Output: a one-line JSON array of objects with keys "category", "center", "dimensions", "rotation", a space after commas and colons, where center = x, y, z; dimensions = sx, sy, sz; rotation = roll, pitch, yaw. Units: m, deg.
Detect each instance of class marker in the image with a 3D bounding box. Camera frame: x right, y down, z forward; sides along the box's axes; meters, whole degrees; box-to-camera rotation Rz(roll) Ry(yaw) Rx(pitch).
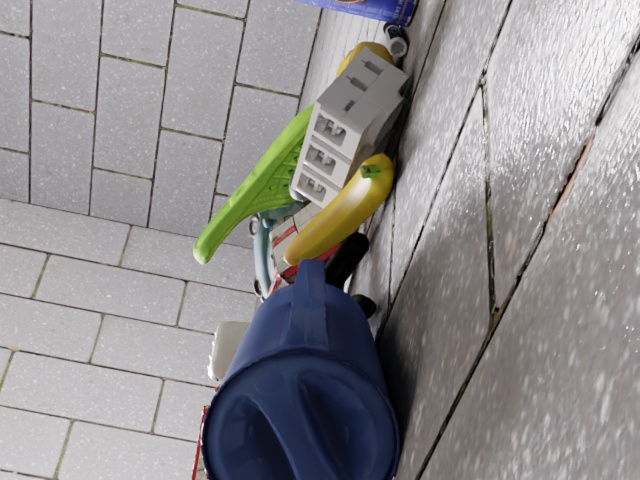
[{"category": "marker", "center": [0.080, -0.219, 1.152], "dimensions": [0.121, 0.020, 0.020], "rotation": [-90, 13, -68]}]

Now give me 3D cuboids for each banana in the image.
[{"category": "banana", "center": [0.025, -0.034, 1.034], "dimensions": [0.037, 0.069, 0.198], "rotation": [65, 147, 18]}]

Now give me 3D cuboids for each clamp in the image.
[{"category": "clamp", "center": [-0.021, 0.090, 1.024], "dimensions": [0.210, 0.036, 0.164], "rotation": [-45, 14, 9]}]

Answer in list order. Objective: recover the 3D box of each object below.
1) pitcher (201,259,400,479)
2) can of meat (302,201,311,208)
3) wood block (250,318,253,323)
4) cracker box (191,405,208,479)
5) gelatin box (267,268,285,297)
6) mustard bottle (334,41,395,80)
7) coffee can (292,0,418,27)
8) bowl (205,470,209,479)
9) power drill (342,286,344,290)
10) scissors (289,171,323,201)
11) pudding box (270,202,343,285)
[{"category": "pitcher", "center": [-0.010, 0.101, 0.819], "dimensions": [0.149, 0.145, 0.243], "rotation": [-42, 9, 10]}, {"category": "can of meat", "center": [-0.001, -0.013, 1.391], "dimensions": [0.084, 0.057, 0.102], "rotation": [104, 176, -46]}, {"category": "wood block", "center": [-0.064, 0.206, 1.392], "dimensions": [0.206, 0.090, 0.090], "rotation": [-85, 8, -55]}, {"category": "cracker box", "center": [-0.115, 0.344, 1.413], "dimensions": [0.213, 0.072, 0.164], "rotation": [-87, -17, -55]}, {"category": "gelatin box", "center": [-0.034, 0.029, 1.301], "dimensions": [0.073, 0.030, 0.089], "rotation": [-76, 11, -45]}, {"category": "mustard bottle", "center": [0.049, -0.166, 1.160], "dimensions": [0.191, 0.058, 0.096], "rotation": [-137, 56, -85]}, {"category": "coffee can", "center": [0.035, -0.289, 1.122], "dimensions": [0.103, 0.140, 0.103], "rotation": [-169, 91, -85]}, {"category": "bowl", "center": [-0.050, 0.230, 1.097], "dimensions": [0.162, 0.055, 0.162], "rotation": [43, -145, -42]}, {"category": "power drill", "center": [-0.017, 0.119, 1.248], "dimensions": [0.188, 0.057, 0.184], "rotation": [143, 142, -84]}, {"category": "scissors", "center": [0.041, -0.101, 1.239], "dimensions": [0.201, 0.096, 0.016], "rotation": [-45, -33, -37]}, {"category": "pudding box", "center": [-0.008, 0.002, 1.189], "dimensions": [0.090, 0.039, 0.113], "rotation": [-36, 27, 8]}]
